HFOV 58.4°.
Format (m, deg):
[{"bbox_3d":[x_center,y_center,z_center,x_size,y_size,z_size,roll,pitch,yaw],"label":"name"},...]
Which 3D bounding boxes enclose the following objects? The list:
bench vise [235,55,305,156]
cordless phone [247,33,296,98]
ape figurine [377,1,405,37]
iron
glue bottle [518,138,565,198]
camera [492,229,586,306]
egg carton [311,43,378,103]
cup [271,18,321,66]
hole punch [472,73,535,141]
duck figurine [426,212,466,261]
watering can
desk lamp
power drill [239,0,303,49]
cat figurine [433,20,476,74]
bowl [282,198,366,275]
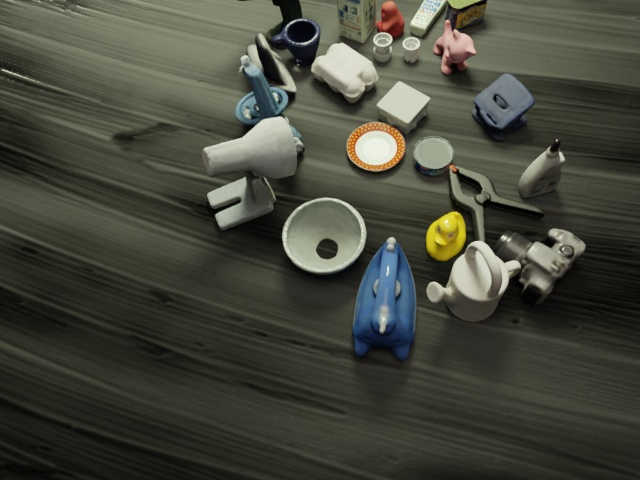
[{"bbox_3d":[-0.100,-0.283,1.221,0.207,0.220,0.122,32,70,19],"label":"bench vise"},{"bbox_3d":[-0.122,-0.419,1.310,0.094,0.185,0.147,-24,64,-7],"label":"cordless phone"},{"bbox_3d":[0.170,-0.545,1.400,0.076,0.092,0.078,21,67,15],"label":"ape figurine"},{"bbox_3d":[0.124,0.084,1.064,0.118,0.141,0.258,4,64,7],"label":"iron"},{"bbox_3d":[0.448,-0.146,1.133,0.078,0.173,0.037,-15,63,-2],"label":"glue bottle"},{"bbox_3d":[0.408,0.027,1.091,0.136,0.101,0.143,38,72,21],"label":"camera"},{"bbox_3d":[0.059,-0.394,1.347,0.150,0.069,0.107,39,73,21],"label":"egg carton"},{"bbox_3d":[-0.053,-0.465,1.378,0.117,0.095,0.091,-12,63,-1],"label":"cup"},{"bbox_3d":[0.400,-0.292,1.256,0.101,0.091,0.108,-29,65,-9],"label":"hole punch"},{"bbox_3d":[0.253,-0.019,1.135,0.077,0.086,0.105,26,69,17],"label":"duck figurine"},{"bbox_3d":[0.279,0.074,1.026,0.173,0.194,0.100,-40,67,-14],"label":"watering can"},{"bbox_3d":[-0.142,-0.136,1.156,0.203,0.214,0.117,-24,64,-7],"label":"desk lamp"},{"bbox_3d":[-0.095,-0.569,1.370,0.230,0.208,0.075,-40,67,-14],"label":"power drill"},{"bbox_3d":[0.313,-0.452,1.328,0.067,0.118,0.127,-15,63,-2],"label":"cat figurine"},{"bbox_3d":[0.011,0.004,1.151,0.167,0.075,0.167,-2,64,4],"label":"bowl"}]
